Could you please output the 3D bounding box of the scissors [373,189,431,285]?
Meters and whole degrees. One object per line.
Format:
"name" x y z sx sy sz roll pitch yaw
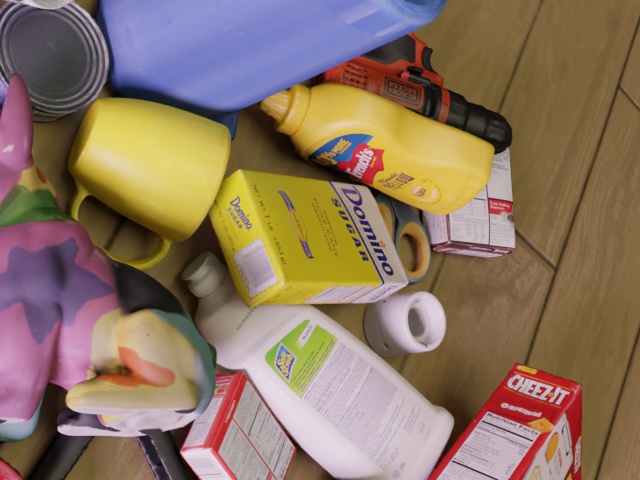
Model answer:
"scissors" 0.074 -0.048 0.945 0.096 0.016 0.201 32 64 -28

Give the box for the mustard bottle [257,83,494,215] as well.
"mustard bottle" 0.038 -0.081 0.864 0.191 0.096 0.058 21 68 -20

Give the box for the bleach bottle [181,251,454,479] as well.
"bleach bottle" -0.006 0.098 0.822 0.250 0.068 0.102 47 56 -20

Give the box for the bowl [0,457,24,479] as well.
"bowl" -0.238 0.195 0.615 0.161 0.055 0.162 9 76 -38

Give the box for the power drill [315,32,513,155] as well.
"power drill" 0.093 -0.174 0.936 0.184 0.057 0.187 16 68 -20

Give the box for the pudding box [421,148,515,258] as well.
"pudding box" 0.135 -0.044 0.981 0.089 0.039 0.113 6 75 -36

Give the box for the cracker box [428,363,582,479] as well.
"cracker box" 0.139 0.230 0.872 0.213 0.072 0.164 -44 139 -37

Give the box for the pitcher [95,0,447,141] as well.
"pitcher" -0.038 -0.174 0.728 0.149 0.243 0.145 29 61 -38

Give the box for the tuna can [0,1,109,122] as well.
"tuna can" -0.190 -0.125 0.730 0.085 0.034 0.086 9 76 -38

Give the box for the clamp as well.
"clamp" -0.129 0.110 0.733 0.120 0.039 0.171 22 72 -36

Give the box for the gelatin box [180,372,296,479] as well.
"gelatin box" -0.058 0.152 0.768 0.089 0.030 0.073 60 33 -30

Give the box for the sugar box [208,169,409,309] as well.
"sugar box" -0.005 0.001 0.809 0.175 0.048 0.093 0 64 -54
